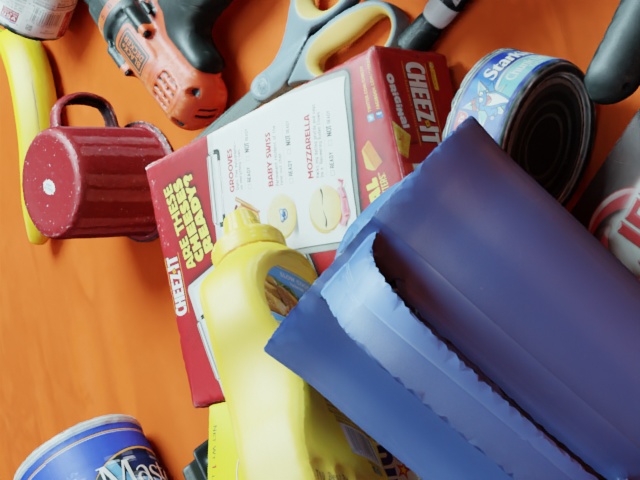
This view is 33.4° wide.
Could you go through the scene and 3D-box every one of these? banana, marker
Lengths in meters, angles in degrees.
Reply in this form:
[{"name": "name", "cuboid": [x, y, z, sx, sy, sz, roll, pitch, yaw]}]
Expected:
[{"name": "banana", "cuboid": [-0.240, -0.098, 0.893, 0.070, 0.037, 0.198, -30, 70, 61]}, {"name": "marker", "cuboid": [0.081, -0.143, 0.578, 0.121, 0.020, 0.020, -50, 60, 35]}]

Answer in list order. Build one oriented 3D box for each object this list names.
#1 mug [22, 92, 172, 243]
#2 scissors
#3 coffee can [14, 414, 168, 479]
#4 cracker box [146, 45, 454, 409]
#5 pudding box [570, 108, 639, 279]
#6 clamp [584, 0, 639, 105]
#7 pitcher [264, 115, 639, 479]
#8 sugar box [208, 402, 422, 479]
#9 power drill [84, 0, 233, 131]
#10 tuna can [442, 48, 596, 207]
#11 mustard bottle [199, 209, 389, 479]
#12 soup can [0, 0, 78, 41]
[{"name": "mug", "cuboid": [-0.167, -0.054, 0.788, 0.093, 0.081, 0.117, -19, 79, 44]}, {"name": "scissors", "cuboid": [-0.030, -0.118, 0.679, 0.202, 0.016, 0.096, -16, 76, 38]}, {"name": "coffee can", "cuboid": [-0.146, 0.213, 0.771, 0.140, 0.102, 0.103, 55, 127, 27]}, {"name": "cracker box", "cuboid": [-0.004, 0.001, 0.637, 0.214, 0.071, 0.164, -21, 78, 45]}, {"name": "pudding box", "cuboid": [0.176, -0.024, 0.477, 0.090, 0.039, 0.114, 48, 124, 33]}, {"name": "clamp", "cuboid": [0.162, -0.141, 0.467, 0.172, 0.039, 0.120, -40, 48, 40]}, {"name": "pitcher", "cuboid": [0.102, 0.075, 0.436, 0.243, 0.149, 0.145, 42, 147, 5]}, {"name": "sugar box", "cuboid": [0.006, 0.126, 0.590, 0.177, 0.048, 0.093, -22, 62, 45]}, {"name": "power drill", "cuboid": [-0.094, -0.196, 0.724, 0.184, 0.057, 0.188, 52, 129, 25]}, {"name": "tuna can", "cuboid": [0.098, -0.048, 0.521, 0.034, 0.085, 0.086, 21, 107, 40]}, {"name": "mustard bottle", "cuboid": [-0.018, 0.061, 0.531, 0.058, 0.096, 0.192, -31, 53, 16]}, {"name": "soup can", "cuboid": [-0.214, -0.215, 0.833, 0.068, 0.068, 0.102, 52, 127, 29]}]
